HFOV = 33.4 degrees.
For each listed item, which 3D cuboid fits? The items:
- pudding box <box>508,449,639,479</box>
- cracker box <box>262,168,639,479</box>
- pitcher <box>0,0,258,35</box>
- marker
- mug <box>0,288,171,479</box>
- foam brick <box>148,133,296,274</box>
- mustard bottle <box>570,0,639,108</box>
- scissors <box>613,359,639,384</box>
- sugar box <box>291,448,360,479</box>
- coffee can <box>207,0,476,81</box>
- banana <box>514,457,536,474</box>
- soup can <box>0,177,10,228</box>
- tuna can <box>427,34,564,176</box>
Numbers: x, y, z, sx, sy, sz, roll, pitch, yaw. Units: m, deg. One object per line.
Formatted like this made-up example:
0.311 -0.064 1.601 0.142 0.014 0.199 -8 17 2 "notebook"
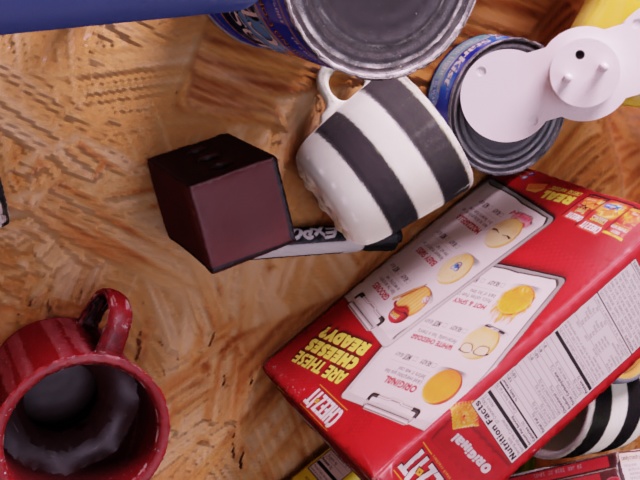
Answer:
0.183 0.165 0.713 0.113 0.090 0.039 8 66 -52 "pudding box"
0.091 0.056 0.631 0.213 0.164 0.072 -40 116 -9 "cracker box"
-0.142 -0.151 0.422 0.242 0.145 0.149 -8 119 -24 "pitcher"
-0.004 0.001 0.653 0.121 0.020 0.020 -3 107 -24 "marker"
-0.133 0.081 0.583 0.093 0.082 0.117 17 98 -28 "mug"
-0.055 -0.023 0.590 0.053 0.078 0.051 -22 113 -19 "foam brick"
0.207 -0.174 0.631 0.096 0.058 0.192 9 101 -2 "mustard bottle"
0.232 0.048 0.740 0.201 0.016 0.096 -9 82 -45 "scissors"
0.038 0.172 0.710 0.176 0.048 0.093 -38 121 -13 "sugar box"
0.002 -0.141 0.542 0.102 0.140 0.103 -7 109 -23 "coffee can"
0.086 0.225 0.756 0.197 0.037 0.069 -37 106 -10 "banana"
-0.212 -0.025 0.523 0.102 0.069 0.068 -17 112 -20 "soup can"
0.110 -0.086 0.669 0.086 0.034 0.086 -7 109 -22 "tuna can"
